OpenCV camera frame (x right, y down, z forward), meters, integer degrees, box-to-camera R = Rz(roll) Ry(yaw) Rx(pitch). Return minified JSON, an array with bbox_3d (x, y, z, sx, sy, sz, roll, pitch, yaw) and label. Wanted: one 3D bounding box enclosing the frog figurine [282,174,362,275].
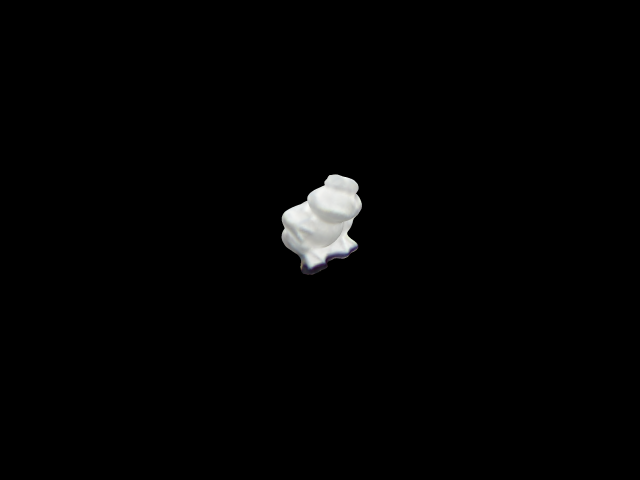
[{"bbox_3d":[0.003,-0.043,0.850,0.138,0.156,0.125,-11,36,-15],"label":"frog figurine"}]
